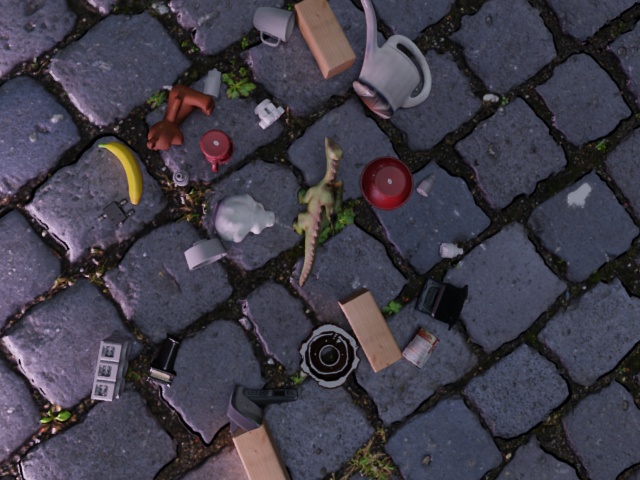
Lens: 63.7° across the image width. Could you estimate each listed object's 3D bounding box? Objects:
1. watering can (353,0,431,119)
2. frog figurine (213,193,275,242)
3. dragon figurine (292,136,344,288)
[{"bbox_3d":[0.175,-0.491,1.450,0.343,0.105,0.225,40,85,-27],"label":"watering can"},{"bbox_3d":[-0.208,-0.057,1.416,0.159,0.120,0.140,12,68,7],"label":"frog figurine"},{"bbox_3d":[0.004,-0.069,1.378,0.122,0.242,0.412,8,85,-10],"label":"dragon figurine"}]
